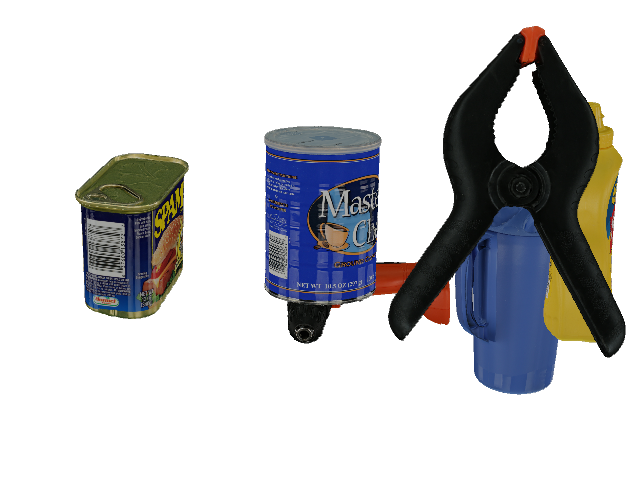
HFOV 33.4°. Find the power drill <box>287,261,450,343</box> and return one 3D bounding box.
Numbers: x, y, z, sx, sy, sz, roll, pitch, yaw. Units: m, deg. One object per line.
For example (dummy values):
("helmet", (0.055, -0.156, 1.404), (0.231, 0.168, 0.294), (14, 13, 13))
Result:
("power drill", (0.055, 0.062, 1.241), (0.187, 0.057, 0.184), (1, 28, 4))

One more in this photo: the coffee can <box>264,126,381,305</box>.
("coffee can", (0.001, -0.025, 0.952), (0.103, 0.140, 0.103), (1, 16, 0))

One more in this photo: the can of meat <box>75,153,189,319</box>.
("can of meat", (-0.129, -0.004, 0.741), (0.057, 0.084, 0.102), (7, 23, 7))

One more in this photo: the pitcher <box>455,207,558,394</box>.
("pitcher", (0.256, 0.080, 1.428), (0.149, 0.243, 0.145), (3, 20, 10))

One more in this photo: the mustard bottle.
("mustard bottle", (0.218, -0.019, 0.887), (0.058, 0.192, 0.096), (3, 19, 14))

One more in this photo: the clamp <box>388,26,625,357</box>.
("clamp", (0.091, -0.021, 0.550), (0.120, 0.171, 0.039), (-4, -1, -2))
